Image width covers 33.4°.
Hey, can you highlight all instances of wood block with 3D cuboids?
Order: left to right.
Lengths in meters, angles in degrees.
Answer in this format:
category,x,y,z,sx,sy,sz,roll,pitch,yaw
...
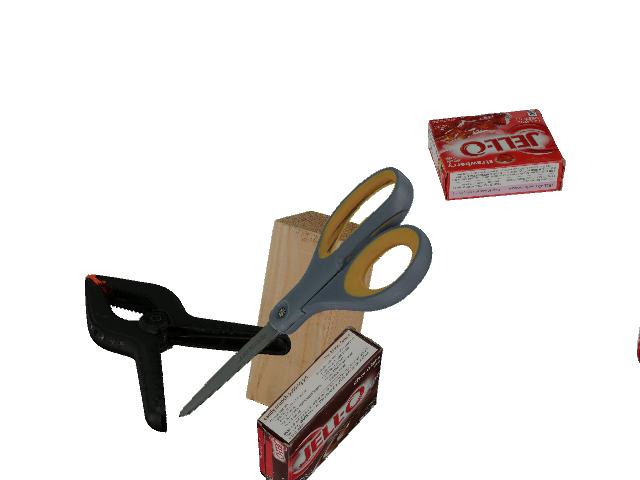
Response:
category,x,y,z,sx,sy,sz,roll,pitch,yaw
wood block,-0.010,0.081,1.180,0.090,0.206,0.090,17,16,25

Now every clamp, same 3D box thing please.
category,x,y,z,sx,sy,sz,roll,pitch,yaw
clamp,-0.142,0.085,1.001,0.164,0.036,0.210,-22,42,-35

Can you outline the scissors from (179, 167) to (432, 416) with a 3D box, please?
category,x,y,z,sx,sy,sz,roll,pitch,yaw
scissors,-0.006,0.047,0.615,0.016,0.202,0.096,33,6,-37

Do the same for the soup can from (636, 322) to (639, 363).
category,x,y,z,sx,sy,sz,roll,pitch,yaw
soup can,0.203,0.022,0.549,0.068,0.102,0.068,1,25,-1

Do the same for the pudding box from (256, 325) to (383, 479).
category,x,y,z,sx,sy,sz,roll,pitch,yaw
pudding box,0.000,0.133,0.830,0.039,0.113,0.090,33,-30,20

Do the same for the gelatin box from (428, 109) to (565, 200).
category,x,y,z,sx,sy,sz,roll,pitch,yaw
gelatin box,0.130,-0.065,0.798,0.089,0.030,0.073,-6,38,-2
